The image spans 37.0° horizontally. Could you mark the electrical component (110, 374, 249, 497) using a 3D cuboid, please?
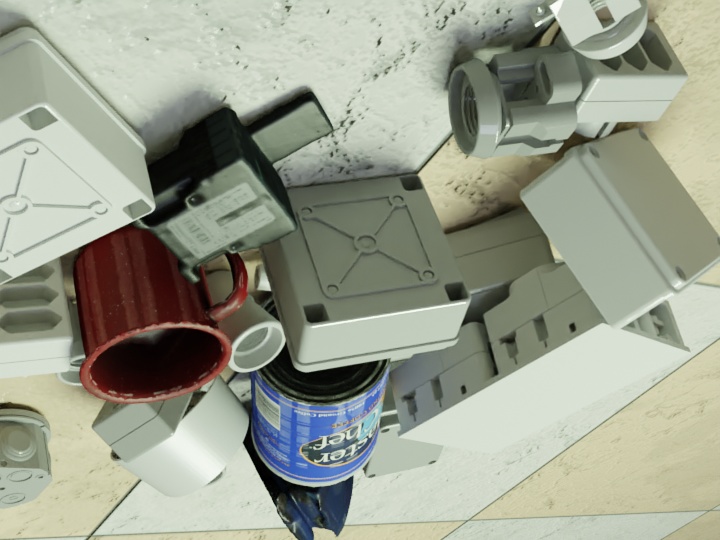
[{"bbox_3d":[-0.135,0.119,0.806,0.099,0.099,0.064,-30,120,18],"label":"electrical component"}]

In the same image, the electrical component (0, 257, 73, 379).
[{"bbox_3d":[-0.209,0.038,0.668,0.047,0.065,0.076,-5,146,-22],"label":"electrical component"}]

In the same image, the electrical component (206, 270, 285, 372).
[{"bbox_3d":[-0.084,0.031,0.723,0.044,0.065,0.044,-25,141,-22],"label":"electrical component"}]

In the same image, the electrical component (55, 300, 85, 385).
[{"bbox_3d":[-0.184,0.047,0.714,0.040,0.046,0.040,-14,148,-9],"label":"electrical component"}]

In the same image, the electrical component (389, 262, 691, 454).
[{"bbox_3d":[0.122,0.063,0.772,0.105,0.060,0.186,17,139,-41],"label":"electrical component"}]

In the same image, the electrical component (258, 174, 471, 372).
[{"bbox_3d":[0.000,0.000,0.679,0.109,0.108,0.056,-8,145,-17],"label":"electrical component"}]

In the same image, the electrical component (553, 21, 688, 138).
[{"bbox_3d":[0.144,-0.106,0.648,0.066,0.047,0.076,-4,146,-23],"label":"electrical component"}]

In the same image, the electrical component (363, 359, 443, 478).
[{"bbox_3d":[0.036,0.131,0.952,0.078,0.057,0.113,-10,148,-14],"label":"electrical component"}]

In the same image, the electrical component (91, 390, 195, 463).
[{"bbox_3d":[-0.160,0.076,0.755,0.047,0.083,0.075,-33,109,21],"label":"electrical component"}]

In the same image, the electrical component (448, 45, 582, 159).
[{"bbox_3d":[0.086,-0.095,0.622,0.057,0.058,0.078,-9,165,-13],"label":"electrical component"}]

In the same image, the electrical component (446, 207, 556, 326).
[{"bbox_3d":[0.092,0.001,0.781,0.096,0.061,0.061,-15,150,6],"label":"electrical component"}]

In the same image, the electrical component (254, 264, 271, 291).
[{"bbox_3d":[-0.040,0.007,0.731,0.062,0.048,0.048,5,143,-18],"label":"electrical component"}]

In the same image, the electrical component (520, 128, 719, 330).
[{"bbox_3d":[0.171,-0.030,0.692,0.056,0.108,0.109,-39,170,35],"label":"electrical component"}]

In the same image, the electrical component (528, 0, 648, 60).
[{"bbox_3d":[0.126,-0.146,0.578,0.066,0.048,0.055,-29,140,17],"label":"electrical component"}]

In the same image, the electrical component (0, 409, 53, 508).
[{"bbox_3d":[-0.273,0.142,0.811,0.080,0.051,0.080,-13,148,-9],"label":"electrical component"}]

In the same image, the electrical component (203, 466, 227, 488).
[{"bbox_3d":[-0.137,0.147,0.886,0.066,0.055,0.048,-22,149,6],"label":"electrical component"}]

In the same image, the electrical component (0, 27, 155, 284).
[{"bbox_3d":[-0.179,-0.054,0.549,0.109,0.056,0.108,-24,148,9],"label":"electrical component"}]
